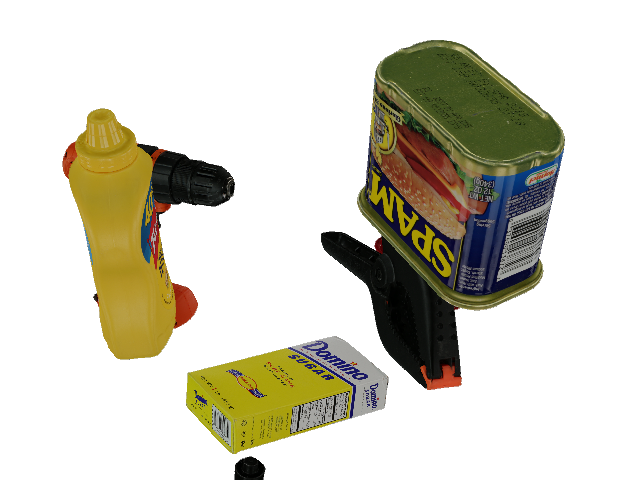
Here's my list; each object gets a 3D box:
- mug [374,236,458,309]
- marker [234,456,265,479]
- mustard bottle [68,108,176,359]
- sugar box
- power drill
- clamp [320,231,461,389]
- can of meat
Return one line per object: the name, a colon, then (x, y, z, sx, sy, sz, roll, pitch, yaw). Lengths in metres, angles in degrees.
mug: (0.117, 0.047, 1.232, 0.117, 0.081, 0.093, 12, 25, 19)
marker: (-0.049, 0.186, 0.681, 0.020, 0.121, 0.020, 6, 31, -4)
mustard bottle: (-0.143, -0.011, 0.768, 0.058, 0.192, 0.096, -4, 41, -2)
sugar box: (-0.031, 0.145, 1.035, 0.175, 0.048, 0.093, -14, 31, -32)
power drill: (-0.168, -0.006, 1.078, 0.185, 0.188, 0.057, 12, 29, 22)
clamp: (0.061, 0.015, 0.814, 0.036, 0.210, 0.165, -4, -43, -23)
can of meat: (0.064, -0.033, 0.499, 0.057, 0.084, 0.102, -21, 48, -23)
